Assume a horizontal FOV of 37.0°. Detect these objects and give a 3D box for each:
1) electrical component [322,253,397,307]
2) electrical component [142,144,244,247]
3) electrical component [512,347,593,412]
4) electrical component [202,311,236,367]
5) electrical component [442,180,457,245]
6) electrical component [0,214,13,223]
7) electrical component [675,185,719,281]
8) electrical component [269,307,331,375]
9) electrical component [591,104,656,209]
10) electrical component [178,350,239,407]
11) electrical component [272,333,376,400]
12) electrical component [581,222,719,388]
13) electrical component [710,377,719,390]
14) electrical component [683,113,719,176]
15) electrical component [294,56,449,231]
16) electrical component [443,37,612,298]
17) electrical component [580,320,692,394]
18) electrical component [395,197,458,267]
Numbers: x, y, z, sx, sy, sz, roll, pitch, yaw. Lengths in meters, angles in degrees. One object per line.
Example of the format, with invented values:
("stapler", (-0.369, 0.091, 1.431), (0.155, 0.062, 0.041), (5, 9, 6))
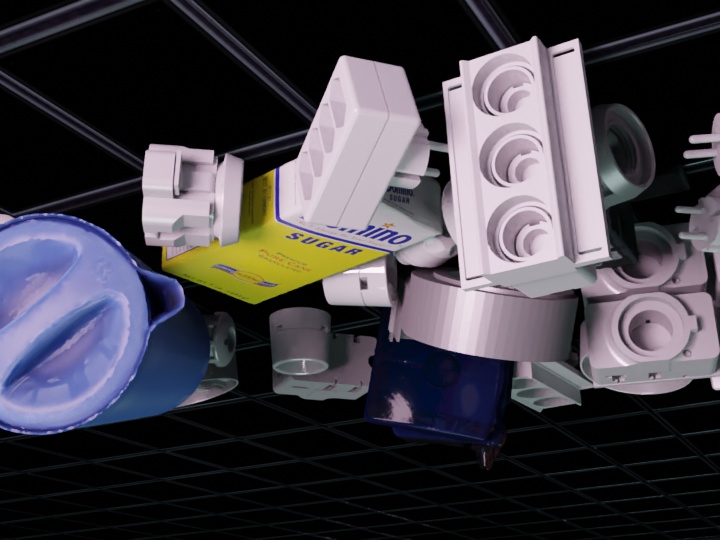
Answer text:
("electrical component", (0.000, 0.000, 0.787), (0.047, 0.055, 0.055), (-2, 159, 10))
("electrical component", (-0.101, -0.044, 0.661), (0.057, 0.058, 0.078), (4, 158, -6))
("electrical component", (0.162, 0.088, 1.011), (0.079, 0.063, 0.121), (-14, 155, 28))
("electrical component", (-0.142, 0.060, 0.941), (0.062, 0.048, 0.048), (0, 159, 12))
("electrical component", (0.090, -0.041, 0.681), (0.057, 0.058, 0.078), (-17, 138, 37))
("electrical component", (-0.245, -0.009, 0.756), (0.048, 0.048, 0.062), (-6, 165, 9))
("electrical component", (0.246, -0.030, 0.716), (0.077, 0.065, 0.047), (3, 158, -13))
("electrical component", (-0.053, 0.064, 0.952), (0.055, 0.047, 0.055), (-2, 159, -1))
("electrical component", (0.135, -0.063, 0.631), (0.078, 0.058, 0.057), (12, 156, -42))
("electrical component", (-0.163, 0.098, 1.006), (0.099, 0.064, 0.099), (-2, 158, -1))
("electrical component", (-0.034, 0.091, 1.019), (0.089, 0.050, 0.056), (7, 156, -24))
("electrical component", (0.259, 0.019, 0.787), (0.186, 0.105, 0.060), (-7, 158, 12))
("electrical component", (0.329, 0.051, 0.887), (0.100, 0.099, 0.048), (-15, 167, 30))
("electrical component", (0.226, -0.073, 0.621), (0.074, 0.052, 0.138), (-4, 158, 5))
("electrical component", (0.014, -0.066, 0.594), (0.076, 0.047, 0.083), (7, 135, -22))
("electrical component", (0.091, -0.051, 0.572), (0.079, 0.121, 0.063), (-14, 158, 27))
("electrical component", (0.249, 0.072, 0.977), (0.099, 0.064, 0.099), (-1, 159, -1))
("electrical component", (0.046, -0.022, 0.749), (0.043, 0.043, 0.062), (8, 157, -24))
